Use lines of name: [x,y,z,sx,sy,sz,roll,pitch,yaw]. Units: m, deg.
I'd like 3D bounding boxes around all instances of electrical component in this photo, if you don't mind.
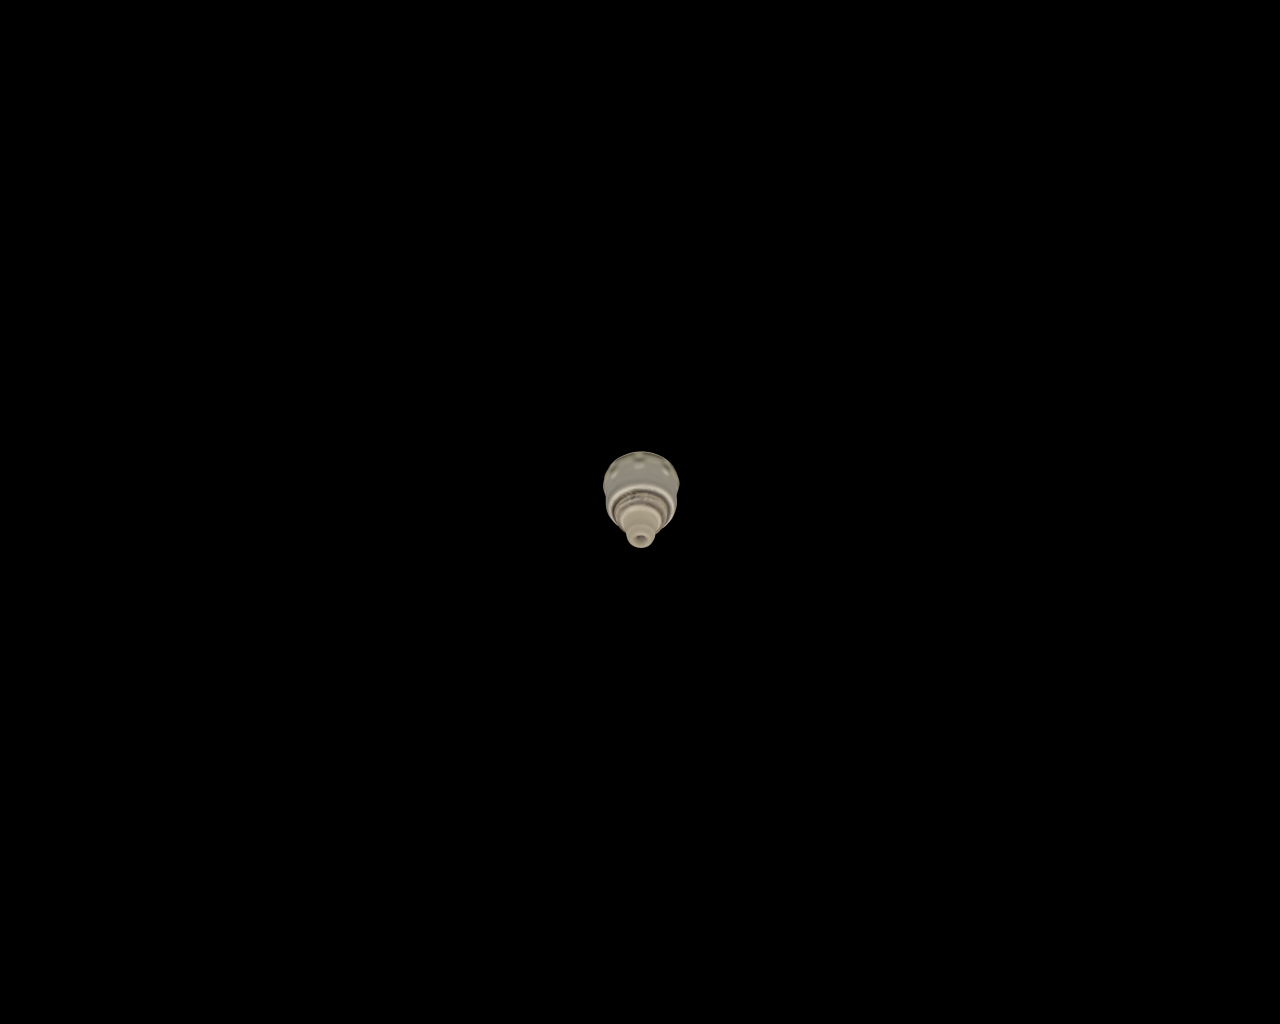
electrical component: [0.001,-0.003,0.650,0.048,0.048,0.062,0,41,0]
